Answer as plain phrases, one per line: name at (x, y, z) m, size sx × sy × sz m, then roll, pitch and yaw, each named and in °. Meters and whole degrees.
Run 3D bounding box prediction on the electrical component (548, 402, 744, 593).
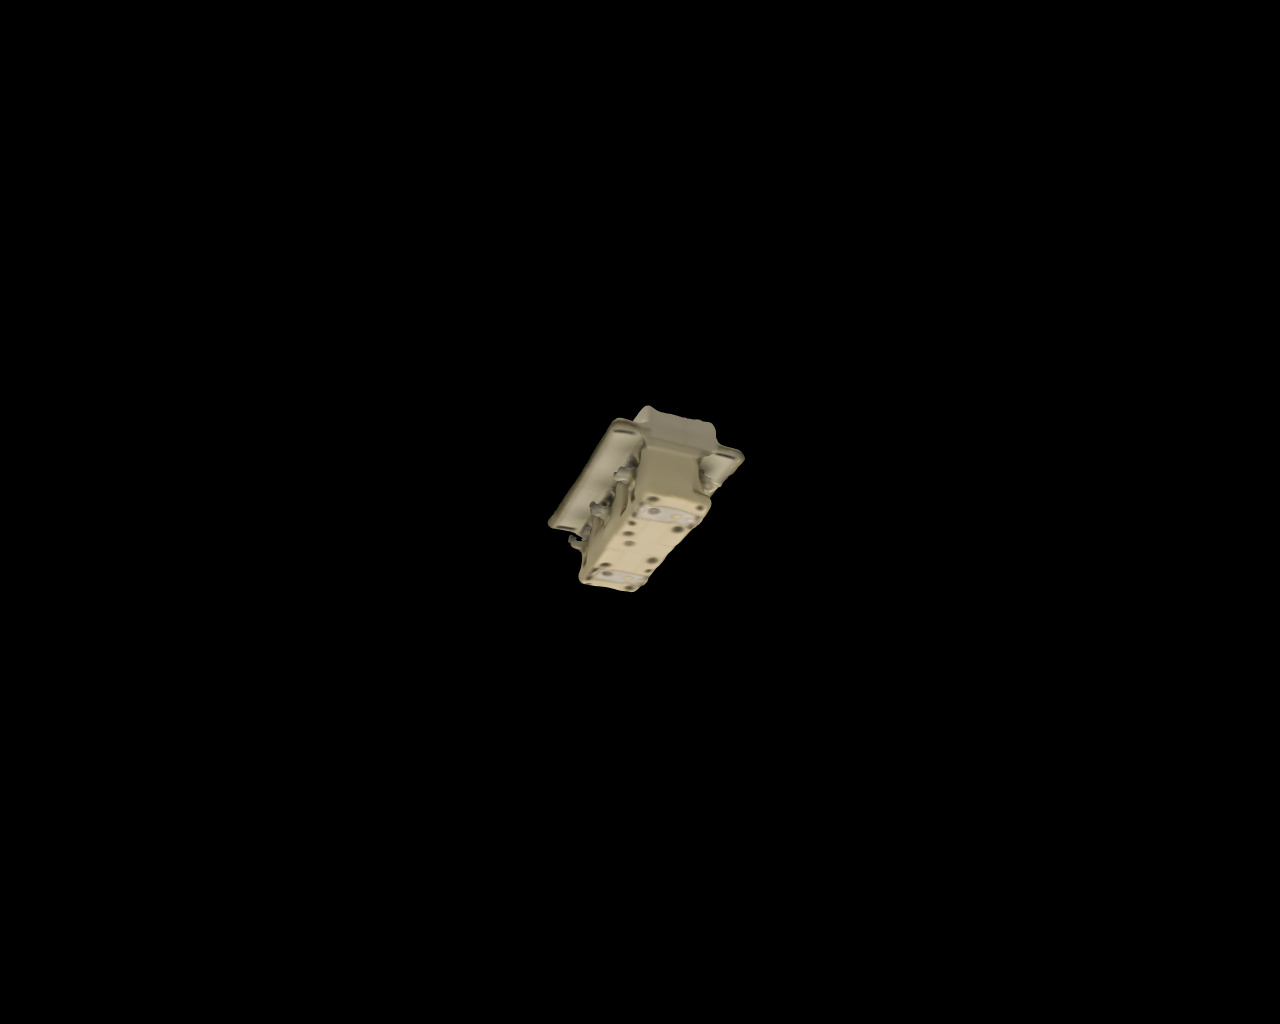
electrical component at (0.001, -0.003, 0.650) m, size 0.079 × 0.063 × 0.121 m, roll 12°, pitch -33°, yaw -19°
